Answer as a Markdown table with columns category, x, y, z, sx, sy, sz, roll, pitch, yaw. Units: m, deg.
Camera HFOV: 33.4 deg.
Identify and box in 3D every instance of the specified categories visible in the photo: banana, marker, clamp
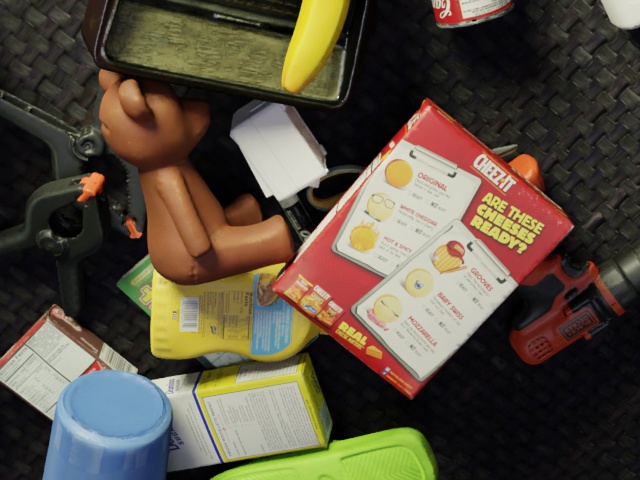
| category | x | y | z | sx | sy | sz | roll | pitch | yaw |
| --- | --- | --- | --- | --- | --- | --- | --- | --- | --- |
| banana | -0.004 | -0.214 | 0.833 | 0.069 | 0.037 | 0.198 | -11 | 117 | -13 |
| marker | -0.007 | 0.001 | 1.025 | 0.020 | 0.020 | 0.121 | -27 | 110 | 9 |
| clamp | -0.254 | -0.006 | 0.988 | 0.120 | 0.039 | 0.172 | 23 | 128 | -13 |
| clamp | -0.203 | -0.099 | 0.969 | 0.164 | 0.036 | 0.210 | -28 | 113 | 9 |

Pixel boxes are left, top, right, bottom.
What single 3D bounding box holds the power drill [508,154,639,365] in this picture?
| category | x | y | z | sx | sy | sz | roll | pitch | yaw |
| --- | --- | --- | --- | --- | --- | --- | --- | --- | --- |
| power drill | 0.224 | 0.011 | 1.014 | 0.184 | 0.057 | 0.187 | -37 | 109 | 13 |

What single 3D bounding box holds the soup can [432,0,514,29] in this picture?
| category | x | y | z | sx | sy | sz | roll | pitch | yaw |
| --- | --- | --- | --- | --- | --- | --- | --- | --- | --- |
| soup can | 0.121 | -0.238 | 0.902 | 0.068 | 0.068 | 0.102 | -15 | 112 | 5 |

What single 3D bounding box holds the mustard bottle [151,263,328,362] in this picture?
| category | x | y | z | sx | sy | sz | roll | pitch | yaw |
| --- | --- | --- | --- | --- | --- | --- | --- | --- | --- |
| mustard bottle | -0.063 | 0.067 | 1.014 | 0.191 | 0.058 | 0.096 | 3 | 99 | -5 |

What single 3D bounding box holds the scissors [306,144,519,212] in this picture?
| category | x | y | z | sx | sy | sz | roll | pitch | yaw |
| --- | --- | --- | --- | --- | --- | --- | --- | --- | --- |
| scissors | 0.088 | -0.038 | 1.013 | 0.201 | 0.016 | 0.096 | -4 | 114 | 1 |

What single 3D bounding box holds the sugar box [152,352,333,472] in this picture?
| category | x | y | z | sx | sy | sz | roll | pitch | yaw |
| --- | --- | --- | --- | --- | --- | --- | --- | --- | --- |
| sugar box | -0.084 | 0.173 | 1.067 | 0.176 | 0.048 | 0.093 | -10 | 115 | 16 |

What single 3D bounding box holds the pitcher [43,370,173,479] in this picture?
| category | x | y | z | sx | sy | sz | roll | pitch | yaw |
| --- | --- | --- | --- | --- | --- | --- | --- | --- | --- |
| pitcher | -0.203 | 0.254 | 1.041 | 0.149 | 0.145 | 0.243 | 2 | 124 | -19 |

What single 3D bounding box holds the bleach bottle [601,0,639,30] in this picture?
| category | x | y | z | sx | sy | sz | roll | pitch | yaw |
| --- | --- | --- | --- | --- | --- | --- | --- | --- | --- |
| bleach bottle | 0.243 | -0.307 | 0.881 | 0.102 | 0.068 | 0.251 | -26 | 109 | 7 |

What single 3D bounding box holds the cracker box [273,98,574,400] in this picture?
| category | x | y | z | sx | sy | sz | roll | pitch | yaw |
| --- | --- | --- | --- | --- | --- | --- | --- | --- | --- |
| cracker box | 0.088 | 0.008 | 0.944 | 0.164 | 0.072 | 0.214 | 39 | 104 | -7 |

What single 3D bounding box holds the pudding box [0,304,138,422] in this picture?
| category | x | y | z | sx | sy | sz | roll | pitch | yaw |
| --- | --- | --- | --- | --- | --- | --- | --- | --- | --- |
| pudding box | -0.254 | 0.133 | 1.064 | 0.113 | 0.039 | 0.090 | 43 | 107 | -15 |
